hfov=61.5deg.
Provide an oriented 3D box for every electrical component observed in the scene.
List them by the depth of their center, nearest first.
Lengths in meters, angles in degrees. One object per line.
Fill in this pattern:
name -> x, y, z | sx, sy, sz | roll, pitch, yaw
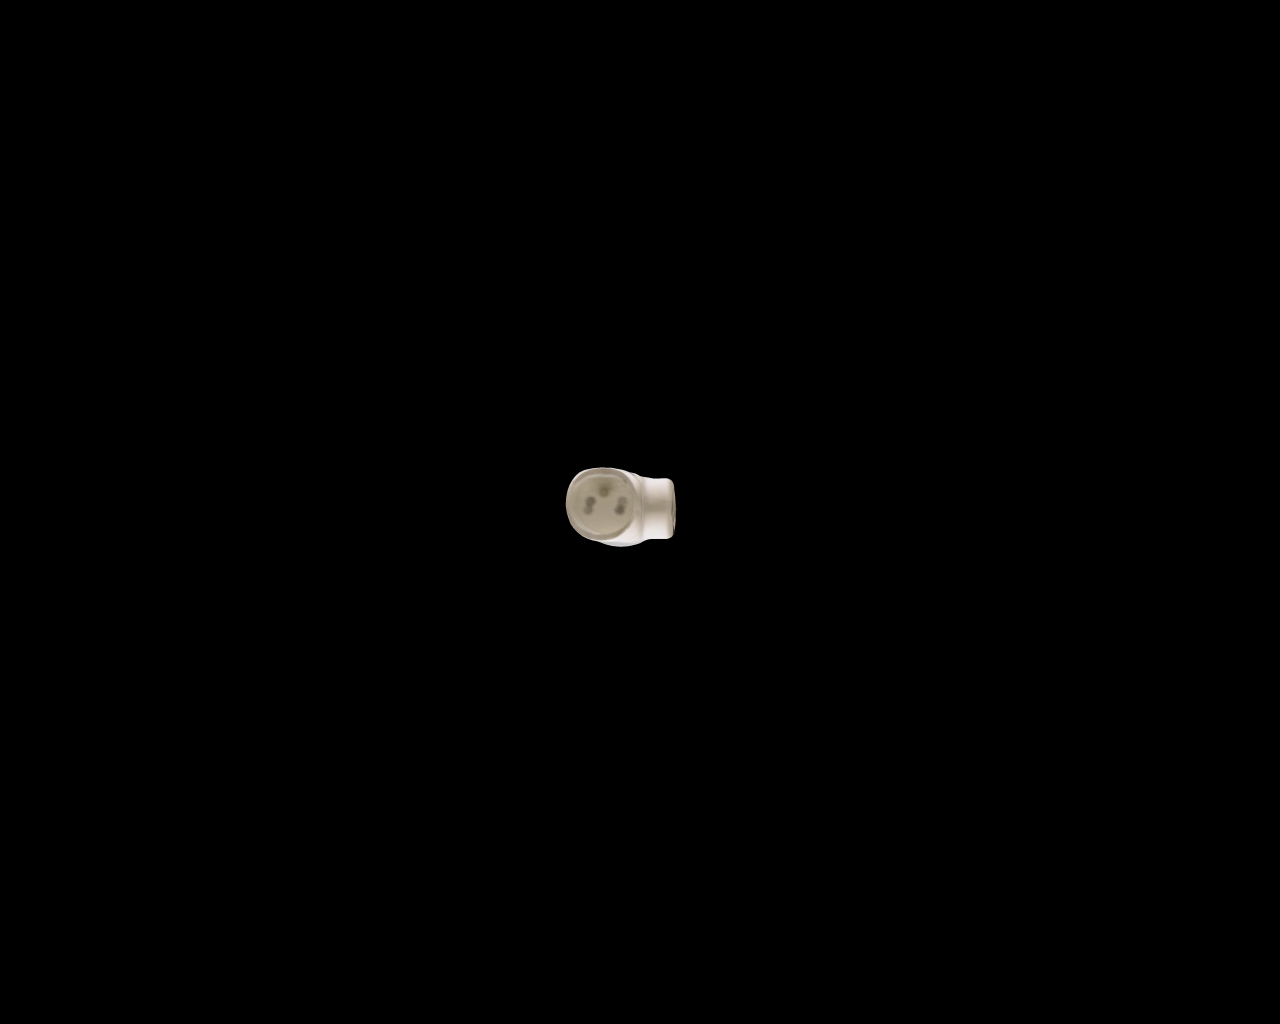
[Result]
electrical component -> 0.001, -0.003, 0.650 | 0.079, 0.044, 0.077 | -1, -4, 7
